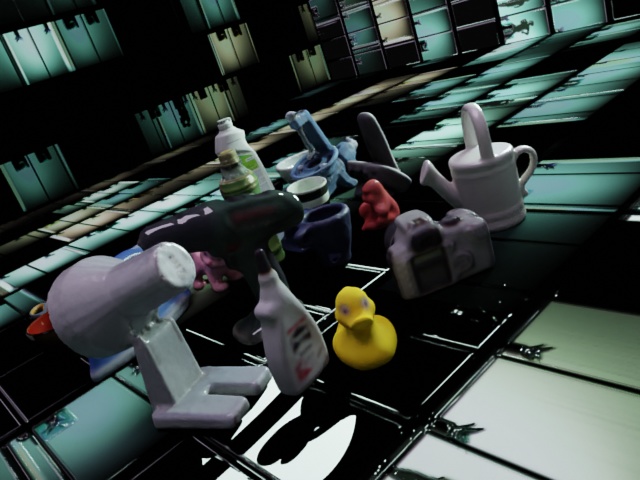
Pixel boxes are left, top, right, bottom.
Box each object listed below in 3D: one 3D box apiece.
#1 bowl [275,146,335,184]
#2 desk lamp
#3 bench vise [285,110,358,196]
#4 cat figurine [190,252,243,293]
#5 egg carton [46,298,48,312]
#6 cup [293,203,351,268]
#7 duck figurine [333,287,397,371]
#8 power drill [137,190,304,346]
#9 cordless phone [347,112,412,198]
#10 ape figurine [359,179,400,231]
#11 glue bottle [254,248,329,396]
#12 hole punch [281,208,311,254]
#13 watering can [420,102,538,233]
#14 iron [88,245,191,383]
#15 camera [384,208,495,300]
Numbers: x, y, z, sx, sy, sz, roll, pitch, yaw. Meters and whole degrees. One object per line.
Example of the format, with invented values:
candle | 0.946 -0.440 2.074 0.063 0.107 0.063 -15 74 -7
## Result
bowl | -0.026 -0.181 1.481 0.167 0.075 0.167 -17 20 7
desk lamp | -0.191 0.107 0.676 0.202 0.214 0.118 -9 23 26
bench vise | -0.004 -0.204 1.307 0.121 0.220 0.208 -7 23 29
cat figurine | -0.193 0.027 1.026 0.127 0.118 0.067 0 28 42
egg carton | -0.461 0.108 1.127 0.150 0.069 0.107 -25 21 -16
cup | 0.009 0.003 0.941 0.091 0.095 0.118 0 28 42
duck figurine | 0.045 0.095 0.685 0.077 0.086 0.104 -20 20 -4
power drill | -0.111 0.035 0.801 0.230 0.209 0.075 -29 23 -26
cordless phone | 0.107 -0.182 1.201 0.094 0.185 0.147 -28 22 -22
ape figurine | 0.102 -0.066 1.041 0.076 0.092 0.077 -20 20 -4
glue bottle | -0.043 0.088 0.653 0.037 0.173 0.078 -3 25 36
hole punch | -0.037 -0.036 1.090 0.101 0.091 0.108 -30 23 -28
watering can | 0.245 -0.114 0.890 0.173 0.194 0.100 -24 21 -14
iron | -0.316 0.094 0.928 0.118 0.142 0.258 -11 21 20
camera | 0.151 -0.001 0.816 0.143 0.101 0.136 -21 20 -5
